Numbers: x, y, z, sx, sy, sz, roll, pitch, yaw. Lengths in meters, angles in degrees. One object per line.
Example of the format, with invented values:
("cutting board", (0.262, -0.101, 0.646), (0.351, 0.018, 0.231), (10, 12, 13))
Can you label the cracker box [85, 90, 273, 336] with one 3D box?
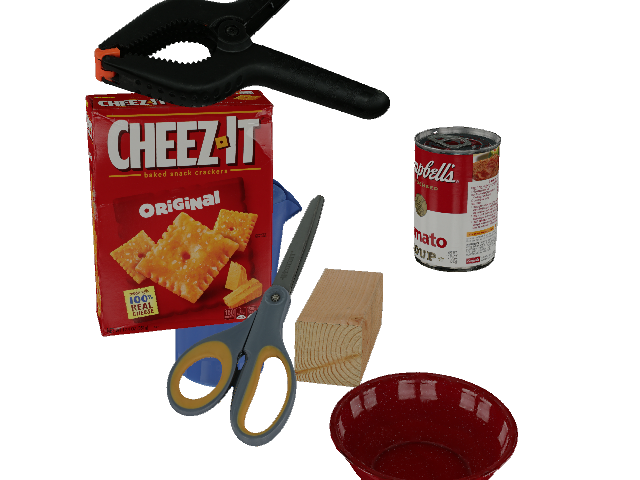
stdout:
("cracker box", (-0.128, -0.026, 0.985), (0.164, 0.214, 0.072), (-4, 20, -16))

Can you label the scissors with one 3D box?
("scissors", (-0.051, 0.049, 0.743), (0.096, 0.201, 0.016), (0, -36, 7))

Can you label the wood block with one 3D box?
("wood block", (0.029, 0.117, 1.493), (0.091, 0.090, 0.206), (5, 19, 10))

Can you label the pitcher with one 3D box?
("pitcher", (-0.123, 0.045, 1.258), (0.149, 0.243, 0.144), (21, 26, 33))

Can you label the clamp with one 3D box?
("clamp", (-0.059, -0.138, 0.789), (0.209, 0.165, 0.036), (-18, -27, -19))

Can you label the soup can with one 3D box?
("soup can", (0.109, -0.034, 0.857), (0.068, 0.102, 0.068), (-1, 22, 0))

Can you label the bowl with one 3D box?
("bowl", (0.089, 0.181, 0.931), (0.162, 0.055, 0.162), (-1, 27, 0))
